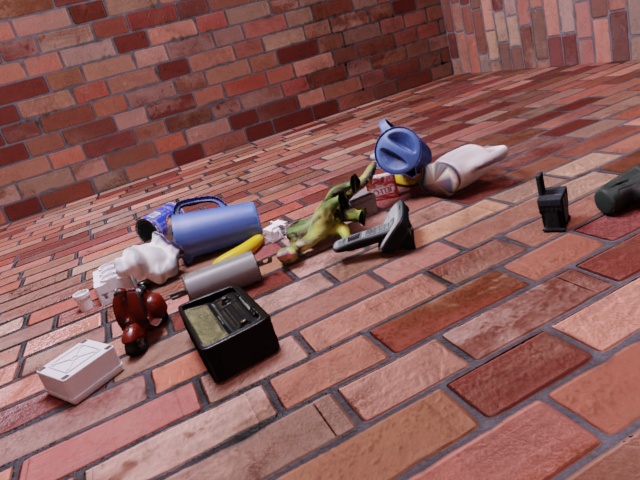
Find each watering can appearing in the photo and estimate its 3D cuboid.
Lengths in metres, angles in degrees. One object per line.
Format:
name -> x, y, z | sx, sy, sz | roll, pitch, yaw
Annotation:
watering can -> 0.372, -0.198, 1.465 | 0.226, 0.103, 0.346 | -28, 9, -23

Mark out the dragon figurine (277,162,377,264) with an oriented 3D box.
dragon figurine -> 0.004, -0.068, 1.348 | 0.241, 0.120, 0.419 | -17, 24, 33

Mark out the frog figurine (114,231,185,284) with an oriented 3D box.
frog figurine -> -0.454, 0.065, 1.354 | 0.162, 0.138, 0.120 | -41, -11, -37
